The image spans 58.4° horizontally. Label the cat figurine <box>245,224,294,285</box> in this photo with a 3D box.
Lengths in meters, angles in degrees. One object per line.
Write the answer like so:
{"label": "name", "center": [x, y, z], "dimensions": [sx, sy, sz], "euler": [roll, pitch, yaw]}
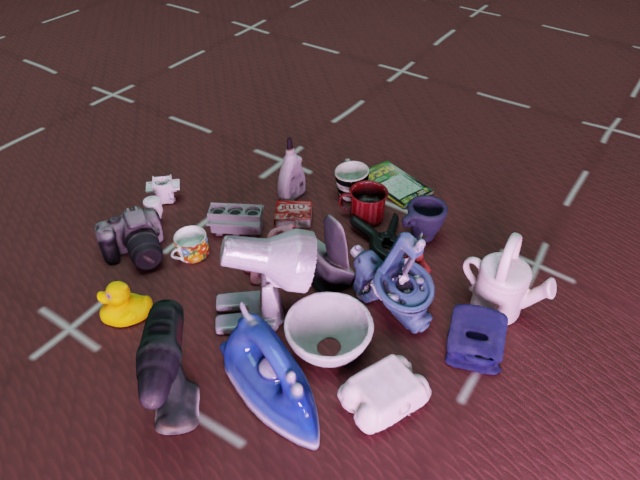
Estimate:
{"label": "cat figurine", "center": [-0.102, 0.020, 1.224], "dimensions": [0.128, 0.118, 0.067], "euler": [-22, 46, -24]}

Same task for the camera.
{"label": "camera", "center": [-0.409, 0.000, 1.253], "dimensions": [0.143, 0.101, 0.136], "euler": [-18, 45, -20]}

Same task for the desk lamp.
{"label": "desk lamp", "center": [-0.107, 0.075, 1.089], "dimensions": [0.203, 0.214, 0.117], "euler": [-4, 42, -6]}

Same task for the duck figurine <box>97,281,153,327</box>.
{"label": "duck figurine", "center": [-0.388, 0.118, 1.131], "dimensions": [0.104, 0.086, 0.077], "euler": [-5, 42, -7]}

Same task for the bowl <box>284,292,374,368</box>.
{"label": "bowl", "center": [0.016, 0.180, 1.077], "dimensions": [0.167, 0.075, 0.167], "euler": [1, 41, 0]}

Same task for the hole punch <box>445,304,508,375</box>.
{"label": "hole punch", "center": [0.292, 0.184, 1.065], "dimensions": [0.108, 0.091, 0.101], "euler": [10, 42, 11]}

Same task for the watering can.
{"label": "watering can", "center": [0.368, 0.071, 1.118], "dimensions": [0.172, 0.194, 0.101], "euler": [8, 42, 8]}

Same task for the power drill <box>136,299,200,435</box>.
{"label": "power drill", "center": [-0.245, 0.220, 0.925], "dimensions": [0.075, 0.208, 0.229], "euler": [-6, 42, -7]}

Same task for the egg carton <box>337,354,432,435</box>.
{"label": "egg carton", "center": [0.112, 0.265, 0.986], "dimensions": [0.151, 0.069, 0.107], "euler": [-24, 47, -26]}

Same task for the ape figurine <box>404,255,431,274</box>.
{"label": "ape figurine", "center": [0.196, 0.057, 1.207], "dimensions": [0.077, 0.092, 0.076], "euler": [3, 41, 2]}

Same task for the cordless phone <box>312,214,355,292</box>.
{"label": "cordless phone", "center": [0.011, 0.004, 1.193], "dimensions": [0.094, 0.185, 0.147], "euler": [-27, 49, -28]}

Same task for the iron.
{"label": "iron", "center": [-0.075, 0.223, 0.976], "dimensions": [0.119, 0.141, 0.257], "euler": [-25, 47, -26]}

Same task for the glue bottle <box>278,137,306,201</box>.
{"label": "glue bottle", "center": [-0.071, -0.175, 1.404], "dimensions": [0.037, 0.173, 0.078], "euler": [30, 49, 29]}

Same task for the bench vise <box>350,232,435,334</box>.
{"label": "bench vise", "center": [0.132, 0.060, 1.105], "dimensions": [0.206, 0.220, 0.122], "euler": [22, 46, 23]}

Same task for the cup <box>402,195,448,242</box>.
{"label": "cup", "center": [0.232, -0.037, 1.312], "dimensions": [0.118, 0.095, 0.091], "euler": [-25, 48, -27]}
